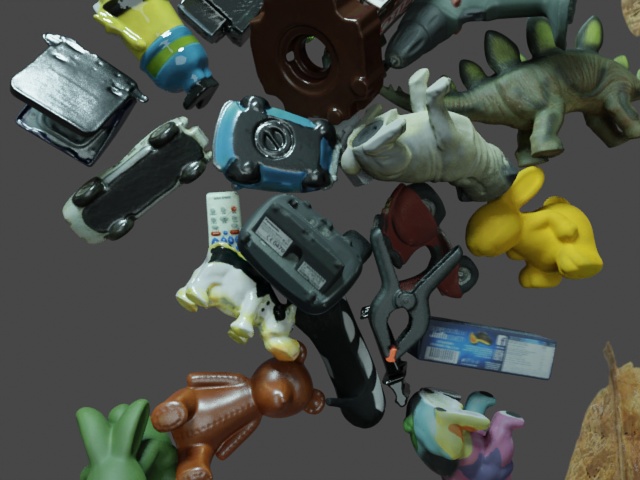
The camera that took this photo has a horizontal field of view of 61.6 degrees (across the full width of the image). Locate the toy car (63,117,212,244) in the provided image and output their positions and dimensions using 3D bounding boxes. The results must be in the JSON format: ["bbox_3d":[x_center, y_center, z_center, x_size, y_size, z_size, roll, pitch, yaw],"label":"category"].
[{"bbox_3d":[-0.226,-0.075,0.677,0.202,0.056,0.073,-40,119,-9],"label":"toy car"}]

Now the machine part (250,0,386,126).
[{"bbox_3d":[-0.006,-0.228,0.662,0.179,0.179,0.056,47,48,-8],"label":"machine part"}]

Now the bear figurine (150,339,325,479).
[{"bbox_3d":[-0.092,0.212,0.675,0.196,0.132,0.120,-17,94,-4],"label":"bear figurine"}]

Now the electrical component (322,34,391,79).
[{"bbox_3d":[0.052,-0.248,0.740,0.102,0.045,0.078,-42,126,-5],"label":"electrical component"}]

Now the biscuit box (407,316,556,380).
[{"bbox_3d":[0.227,0.151,0.765,0.203,0.063,0.059,11,89,-10],"label":"biscuit box"}]

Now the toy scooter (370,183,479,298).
[{"bbox_3d":[0.127,0.019,0.741,0.135,0.075,0.183,-32,100,-6],"label":"toy scooter"}]

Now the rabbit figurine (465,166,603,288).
[{"bbox_3d":[0.282,-0.017,0.741,0.173,0.122,0.162,4,82,-14],"label":"rabbit figurine"}]

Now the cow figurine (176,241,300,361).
[{"bbox_3d":[-0.085,0.079,0.676,0.167,0.068,0.098,36,61,-12],"label":"cow figurine"}]

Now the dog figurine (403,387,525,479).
[{"bbox_3d":[0.193,0.325,0.737,0.191,0.108,0.219,9,92,-19],"label":"dog figurine"}]

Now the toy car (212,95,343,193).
[{"bbox_3d":[-0.058,-0.110,0.688,0.162,0.103,0.109,9,80,-15],"label":"toy car"}]

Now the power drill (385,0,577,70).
[{"bbox_3d":[0.214,-0.287,0.689,0.232,0.208,0.085,-60,142,-31],"label":"power drill"}]

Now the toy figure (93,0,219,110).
[{"bbox_3d":[-0.199,-0.250,0.673,0.089,0.082,0.180,-44,96,-4],"label":"toy figure"}]

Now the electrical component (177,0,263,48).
[{"bbox_3d":[-0.120,-0.323,0.699,0.115,0.058,0.134,39,84,-7],"label":"electrical component"}]

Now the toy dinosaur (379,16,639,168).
[{"bbox_3d":[0.303,-0.206,0.761,0.472,0.105,0.198,-11,84,-12],"label":"toy dinosaur"}]

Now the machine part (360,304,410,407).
[{"bbox_3d":[0.095,0.154,0.739,0.039,0.084,0.139,-21,83,18],"label":"machine part"}]

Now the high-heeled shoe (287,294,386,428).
[{"bbox_3d":[0.034,0.129,0.737,0.086,0.145,0.249,-20,67,29],"label":"high-heeled shoe"}]

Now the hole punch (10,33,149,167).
[{"bbox_3d":[-0.300,-0.167,0.662,0.142,0.092,0.116,31,56,-7],"label":"hole punch"}]

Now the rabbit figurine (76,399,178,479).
[{"bbox_3d":[-0.222,0.266,0.627,0.121,0.170,0.159,-7,93,-11],"label":"rabbit figurine"}]

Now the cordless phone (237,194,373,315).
[{"bbox_3d":[-0.002,-0.002,0.680,0.147,0.184,0.088,42,119,7],"label":"cordless phone"}]

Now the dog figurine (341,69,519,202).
[{"bbox_3d":[0.141,-0.092,0.681,0.172,0.121,0.190,-33,117,18],"label":"dog figurine"}]
